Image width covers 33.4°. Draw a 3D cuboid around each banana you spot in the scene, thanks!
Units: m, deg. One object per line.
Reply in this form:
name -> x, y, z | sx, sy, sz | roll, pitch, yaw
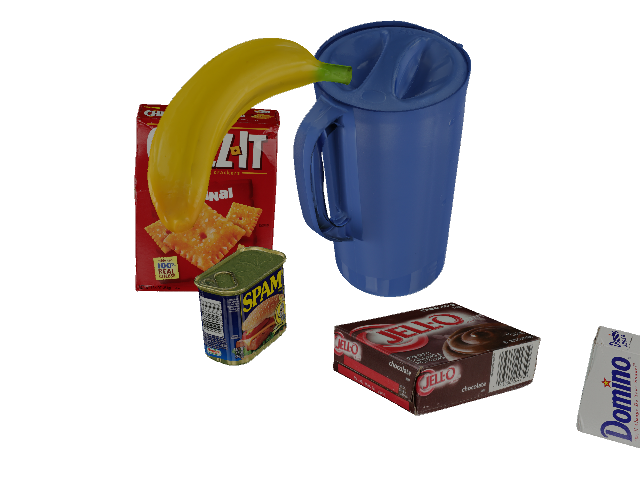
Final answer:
banana -> -0.053, -0.075, 0.628 | 0.070, 0.037, 0.197 | 22, 44, 20

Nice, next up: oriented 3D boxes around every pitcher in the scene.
pitcher -> 0.055, -0.060, 0.964 | 0.149, 0.243, 0.145 | -2, 43, 2

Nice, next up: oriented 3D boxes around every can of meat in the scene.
can of meat -> -0.076, 0.065, 1.063 | 0.058, 0.084, 0.101 | 12, 27, 29

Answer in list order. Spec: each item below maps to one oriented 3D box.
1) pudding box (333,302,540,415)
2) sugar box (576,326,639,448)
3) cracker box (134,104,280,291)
pudding box -> 0.078, 0.078, 0.730 | 0.113, 0.039, 0.090 | -6, 18, -36
sugar box -> 0.317, 0.142, 0.922 | 0.176, 0.093, 0.048 | 12, 23, 16
cracker box -> -0.135, -0.046, 1.255 | 0.164, 0.214, 0.072 | 2, 22, -6
